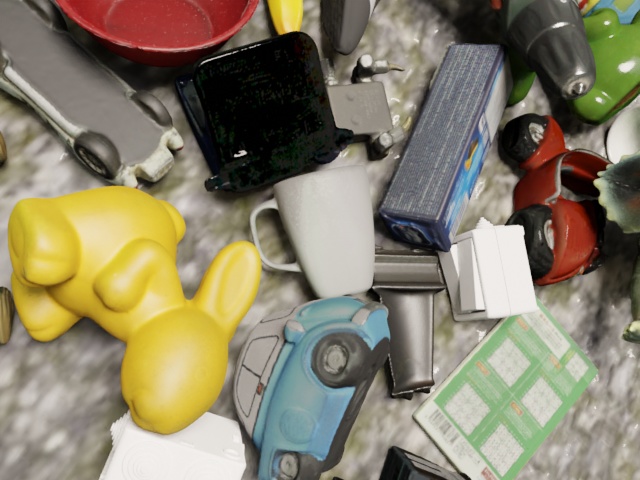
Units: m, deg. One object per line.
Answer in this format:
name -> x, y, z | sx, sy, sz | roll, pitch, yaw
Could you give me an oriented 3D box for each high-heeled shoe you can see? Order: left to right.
high-heeled shoe -> 0.086, -0.270, 0.538 | 0.145, 0.086, 0.248 | 13, 72, -16

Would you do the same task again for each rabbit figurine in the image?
rabbit figurine -> -0.122, 0.054, 0.388 | 0.162, 0.121, 0.173 | -11, 55, -45
rabbit figurine -> 0.261, -0.203, 0.578 | 0.159, 0.121, 0.170 | -36, 73, -13

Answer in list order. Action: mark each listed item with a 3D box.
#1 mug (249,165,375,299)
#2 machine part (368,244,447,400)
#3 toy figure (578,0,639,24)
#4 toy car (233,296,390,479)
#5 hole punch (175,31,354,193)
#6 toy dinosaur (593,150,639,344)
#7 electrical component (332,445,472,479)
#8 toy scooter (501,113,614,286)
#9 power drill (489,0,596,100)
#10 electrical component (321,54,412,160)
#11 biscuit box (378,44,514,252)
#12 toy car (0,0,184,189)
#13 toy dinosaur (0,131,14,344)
mug -> -0.001, -0.001, 0.461 | 0.110, 0.081, 0.107 | -14, 89, -9
machine part -> 0.081, 0.074, 0.490 | 0.084, 0.039, 0.139 | 6, 76, -20
toy figure -> 0.319, -0.288, 0.614 | 0.180, 0.082, 0.089 | 38, 59, -1
toy car -> -0.014, 0.109, 0.425 | 0.103, 0.109, 0.161 | 25, 93, 21
hole punch -> -0.056, -0.110, 0.471 | 0.142, 0.092, 0.115 | -24, 112, -22
toy dinosaur -> 0.383, 0.024, 0.529 | 0.404, 0.131, 0.192 | 26, 64, -44
electrical component -> 0.072, 0.204, 0.439 | 0.119, 0.075, 0.047 | 22, 82, 1
toy scooter -> 0.254, -0.038, 0.547 | 0.135, 0.075, 0.184 | 10, 71, -16
power drill -> 0.151, -0.245, 0.458 | 0.207, 0.086, 0.232 | 28, 43, -27
electrical component -> 0.043, -0.129, 0.515 | 0.078, 0.045, 0.102 | -2, 80, -19
biscuit box -> 0.123, -0.091, 0.512 | 0.063, 0.059, 0.202 | 14, 69, 33
toy car -> -0.202, -0.123, 0.436 | 0.201, 0.056, 0.073 | 43, 64, -6
toy dinosaur -> -0.317, 0.046, 0.345 | 0.199, 0.105, 0.471 | -4, 71, -10
